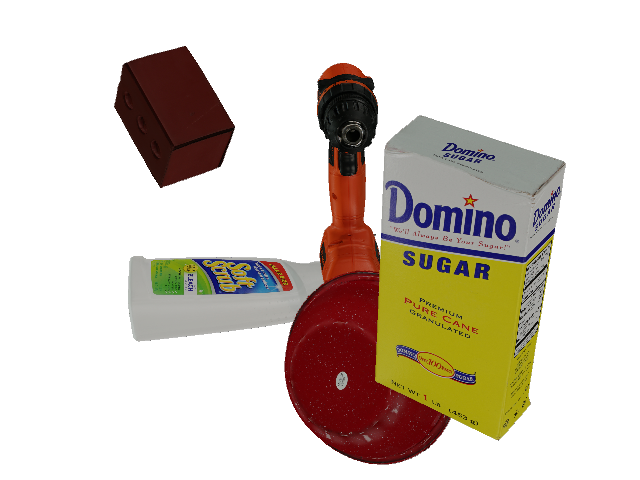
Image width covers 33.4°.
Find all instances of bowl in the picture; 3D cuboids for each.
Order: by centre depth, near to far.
[{"bbox_3d":[0.028,0.107,0.861,0.162,0.162,0.055,0,4,30],"label":"bowl"}]

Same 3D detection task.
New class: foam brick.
[{"bbox_3d":[-0.104,-0.088,0.755,0.051,0.078,0.053,-22,-21,-28],"label":"foam brick"}]

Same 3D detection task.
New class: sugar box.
[{"bbox_3d":[0.081,0.024,0.616,0.093,0.176,0.048,22,43,29],"label":"sugar box"}]

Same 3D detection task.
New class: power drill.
[{"bbox_3d":[0.026,-0.053,0.947,0.057,0.188,0.184,-1,22,1],"label":"power drill"}]

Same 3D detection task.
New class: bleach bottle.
[{"bbox_3d":[-0.084,0.055,1.185,0.250,0.068,0.102,-5,35,-5],"label":"bleach bottle"}]
